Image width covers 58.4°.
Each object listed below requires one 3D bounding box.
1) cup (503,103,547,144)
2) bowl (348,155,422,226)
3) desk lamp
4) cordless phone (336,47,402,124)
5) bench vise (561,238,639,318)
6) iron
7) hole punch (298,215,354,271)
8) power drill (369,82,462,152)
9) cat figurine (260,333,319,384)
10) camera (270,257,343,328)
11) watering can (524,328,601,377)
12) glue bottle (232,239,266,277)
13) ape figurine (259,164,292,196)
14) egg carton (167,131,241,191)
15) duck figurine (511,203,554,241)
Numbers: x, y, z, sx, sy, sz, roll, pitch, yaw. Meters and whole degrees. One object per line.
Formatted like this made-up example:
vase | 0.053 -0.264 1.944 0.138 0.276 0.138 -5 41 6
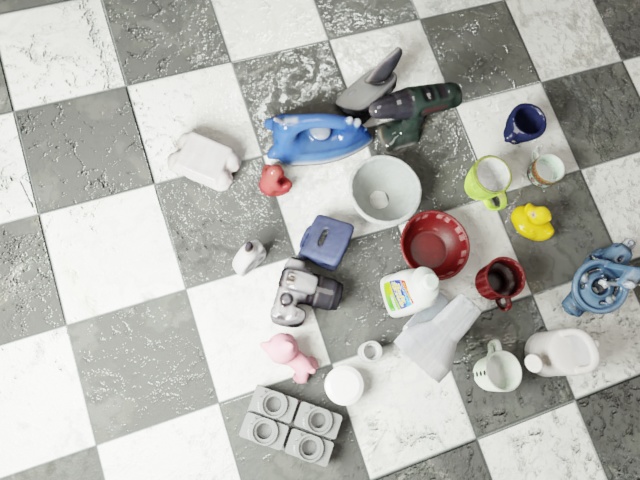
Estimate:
cup | 0.475 -0.262 1.380 0.118 0.095 0.091 -41 84 -15
bowl | 0.141 -0.104 1.307 0.167 0.074 0.167 2 76 -7
desk lamp | 0.239 0.188 1.175 0.118 0.213 0.203 42 75 4
cordless phone | 0.118 -0.363 1.311 0.094 0.185 0.148 41 75 4
bench vise | 0.634 0.066 1.256 0.121 0.219 0.207 24 74 -1
iron | 0.007 -0.248 1.290 0.258 0.141 0.118 -5 77 -9
hole punch | 0.012 0.004 1.254 0.101 0.091 0.109 25 74 -1
power drill | 0.197 -0.279 1.288 0.230 0.208 0.075 -20 79 -12
cat figurine | -0.060 0.236 1.173 0.128 0.117 0.067 37 75 3
camera | -0.025 0.119 1.216 0.137 0.100 0.143 15 75 -3
watering can | 0.516 0.242 1.209 0.173 0.194 0.101 -36 83 -14
glue bottle | -0.146 0.029 1.184 0.078 0.173 0.037 -40 84 -15
ape figurine | -0.101 -0.139 1.274 0.076 0.092 0.078 -28 81 -13
egg carton | -0.256 -0.175 1.274 0.150 0.069 0.107 22 74 -2
duck figurine | 0.508 -0.047 1.336 0.104 0.086 0.077 39 75 3
